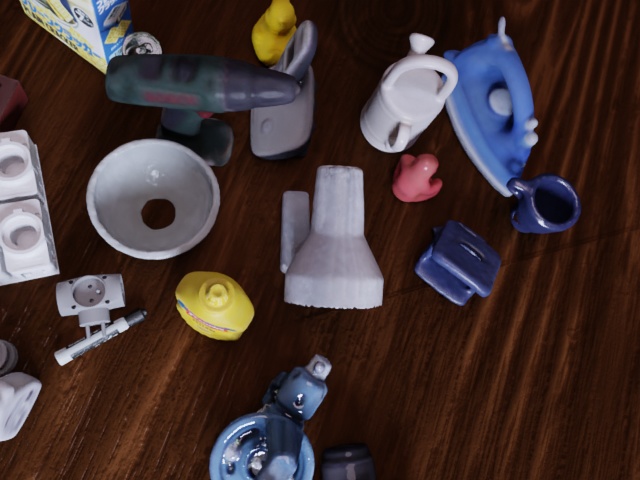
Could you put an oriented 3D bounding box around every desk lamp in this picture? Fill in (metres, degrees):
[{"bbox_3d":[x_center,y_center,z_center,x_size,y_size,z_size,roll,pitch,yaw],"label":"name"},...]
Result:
[{"bbox_3d":[0.007,0.003,0.739,0.118,0.213,0.203,3,74,-12],"label":"desk lamp"}]

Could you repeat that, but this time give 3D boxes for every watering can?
[{"bbox_3d":[0.131,-0.219,0.840,0.101,0.194,0.173,-7,77,-15],"label":"watering can"}]

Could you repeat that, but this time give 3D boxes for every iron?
[{"bbox_3d":[0.290,-0.210,0.902,0.119,0.141,0.258,-13,78,-16],"label":"iron"}]

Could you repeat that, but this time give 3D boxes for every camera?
[{"bbox_3d":[0.059,0.329,0.721,0.143,0.100,0.137,-4,76,-14],"label":"camera"}]

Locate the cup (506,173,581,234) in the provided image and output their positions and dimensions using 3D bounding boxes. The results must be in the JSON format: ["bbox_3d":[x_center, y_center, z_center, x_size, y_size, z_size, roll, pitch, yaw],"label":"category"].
[{"bbox_3d":[0.328,-0.052,0.892,0.118,0.095,0.092,27,71,-5],"label":"cup"}]

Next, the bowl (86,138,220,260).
[{"bbox_3d":[-0.221,-0.047,0.773,0.167,0.074,0.167,4,74,-12],"label":"bowl"}]

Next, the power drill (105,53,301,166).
[{"bbox_3d":[-0.154,-0.173,0.752,0.230,0.208,0.075,6,73,-11],"label":"power drill"}]

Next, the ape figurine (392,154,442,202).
[{"bbox_3d":[0.150,-0.100,0.865,0.076,0.092,0.078,-30,83,-19],"label":"ape figurine"}]

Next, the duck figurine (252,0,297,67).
[{"bbox_3d":[-0.064,-0.327,0.881,0.077,0.086,0.104,5,74,-11],"label":"duck figurine"}]

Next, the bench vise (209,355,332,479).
[{"bbox_3d":[-0.055,0.223,0.660,0.121,0.219,0.207,17,72,-8],"label":"bench vise"}]

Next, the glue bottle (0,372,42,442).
[{"bbox_3d":[-0.355,0.182,0.626,0.037,0.173,0.078,25,71,-5],"label":"glue bottle"}]

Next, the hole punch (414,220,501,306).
[{"bbox_3d":[0.209,0.027,0.845,0.108,0.091,0.101,37,70,-1],"label":"hole punch"}]

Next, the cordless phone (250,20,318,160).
[{"bbox_3d":[-0.042,-0.204,0.799,0.094,0.185,0.147,2,74,-12],"label":"cordless phone"}]
